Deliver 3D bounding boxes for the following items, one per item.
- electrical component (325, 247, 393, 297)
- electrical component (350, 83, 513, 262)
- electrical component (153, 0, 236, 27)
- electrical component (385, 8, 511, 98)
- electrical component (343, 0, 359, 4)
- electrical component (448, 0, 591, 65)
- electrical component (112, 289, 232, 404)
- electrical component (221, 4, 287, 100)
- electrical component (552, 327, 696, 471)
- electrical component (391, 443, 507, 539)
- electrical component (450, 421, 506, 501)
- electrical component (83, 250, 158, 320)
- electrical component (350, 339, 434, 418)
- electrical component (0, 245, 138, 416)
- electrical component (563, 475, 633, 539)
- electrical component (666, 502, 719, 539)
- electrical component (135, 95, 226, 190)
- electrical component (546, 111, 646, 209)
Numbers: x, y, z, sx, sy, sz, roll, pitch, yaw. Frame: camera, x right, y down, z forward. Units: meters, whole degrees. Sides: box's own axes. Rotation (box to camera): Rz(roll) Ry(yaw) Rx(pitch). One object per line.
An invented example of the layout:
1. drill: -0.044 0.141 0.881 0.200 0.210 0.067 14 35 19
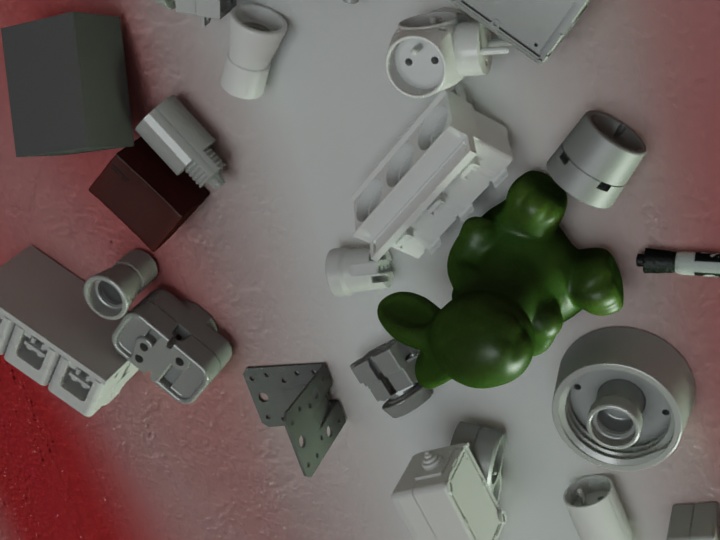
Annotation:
1. electrical component: 0.000 0.000 0.881 0.046 0.040 0.040 -6 114 21
2. electrical component: 0.053 -0.067 0.800 0.063 0.078 0.121 23 130 -25
3. electrical component: -0.126 -0.219 0.812 0.055 0.048 0.066 10 121 10
4. electrical component: 0.067 -0.152 0.743 0.079 0.077 0.044 1 117 23
5. electrical component: -0.004 -0.220 0.763 0.035 0.035 0.061 17 125 15
6. electrical component: 0.105 -0.194 0.712 0.096 0.061 0.061 36 125 3
7. electrical component: -0.168 0.066 0.979 0.095 0.059 0.053 40 125 -1
8. electrical component: -0.085 -0.165 0.827 0.044 0.044 0.065 27 129 8
9. electrical component: 0.201 0.105 0.835 0.108 0.060 0.108 11 121 19
10. electrical component: 0.067 0.188 0.874 0.061 0.061 0.096 -19 107 31
11. electrical component: 0.082 0.193 0.942 0.074 0.052 0.138 12 120 18
12. electrical component: -0.211 0.010 0.963 0.044 0.065 0.044 11 122 18
13. electrical component: 0.031 0.091 0.914 0.066 0.048 0.055 -30 95 33
14. electrical component: -0.283 0.058 1.008 0.150 0.089 0.061 34 125 3
15. electrical component: 0.206 0.218 0.906 0.043 0.043 0.081 -14 111 30
16. electrical component: 0.299 0.235 0.872 0.076 0.047 0.083 -11 111 27
17. electrical component: -0.141 -0.099 0.886 0.081 0.043 0.043 48 125 -7
18. electrical component: 0.167 -0.079 0.754 0.055 0.055 0.047 34 122 4
